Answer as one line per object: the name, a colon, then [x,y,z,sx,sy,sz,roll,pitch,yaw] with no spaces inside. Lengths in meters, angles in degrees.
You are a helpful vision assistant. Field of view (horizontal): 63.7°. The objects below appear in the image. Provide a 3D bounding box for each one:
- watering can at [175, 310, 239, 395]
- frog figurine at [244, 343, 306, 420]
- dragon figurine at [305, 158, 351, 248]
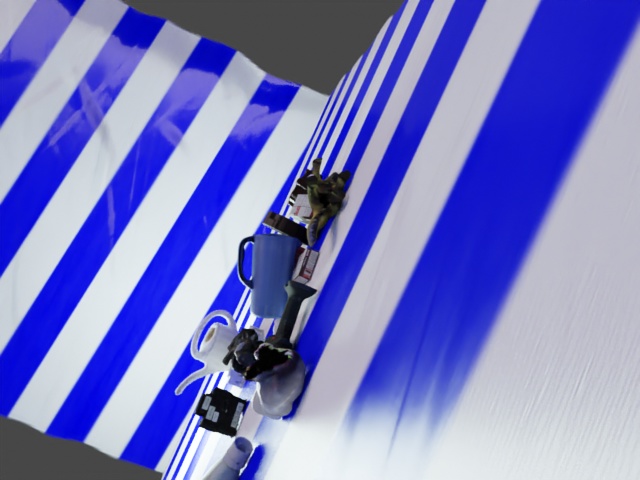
watering can: [-0.397,0.443,1.954,0.103,0.222,0.354,-20,44,53]
frog figurine: [-0.080,0.297,1.015,0.140,0.123,0.157,-111,9,-66]
dragon figurine: [0.004,-0.074,1.476,0.237,0.122,0.420,98,-172,-49]
